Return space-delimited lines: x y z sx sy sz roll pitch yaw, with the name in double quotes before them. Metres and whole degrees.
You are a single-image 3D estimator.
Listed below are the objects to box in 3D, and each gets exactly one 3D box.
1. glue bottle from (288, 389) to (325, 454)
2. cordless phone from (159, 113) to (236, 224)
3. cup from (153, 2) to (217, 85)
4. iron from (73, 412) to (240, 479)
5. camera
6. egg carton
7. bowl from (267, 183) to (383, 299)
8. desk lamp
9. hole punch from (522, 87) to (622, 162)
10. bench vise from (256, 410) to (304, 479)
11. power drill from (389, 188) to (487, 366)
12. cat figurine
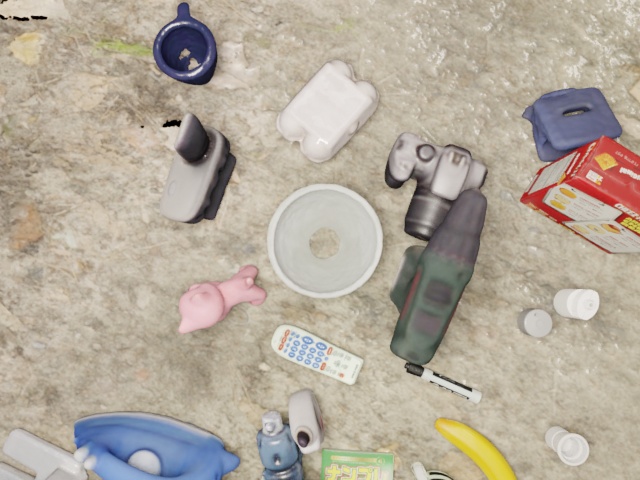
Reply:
"glue bottle" -0.019 0.256 0.784 0.037 0.173 0.078 -21 86 0
"cordless phone" -0.189 -0.100 0.804 0.094 0.185 0.148 15 86 2
"cup" -0.194 -0.285 0.862 0.091 0.095 0.118 -5 86 1
"iron" -0.252 0.317 0.799 0.258 0.141 0.119 19 87 2
"camera" 0.159 -0.072 0.840 0.143 0.101 0.137 20 87 2
"egg carton" 0.013 -0.195 0.866 0.107 0.069 0.150 40 88 3
"bowl" 0.008 0.003 0.850 0.167 0.075 0.167 0 86 1
"desk lamp" -0.394 0.367 0.762 0.203 0.213 0.118 25 87 3
"hole punch" 0.372 -0.177 0.848 0.108 0.091 0.101 -13 86 0
"bench vise" -0.060 0.345 0.755 0.121 0.220 0.207 -29 86 -1
"power drill" 0.152 0.050 0.778 0.075 0.208 0.230 19 87 3
"cat figurine" -0.147 0.084 0.825 0.128 0.118 0.067 -26 86 -1
